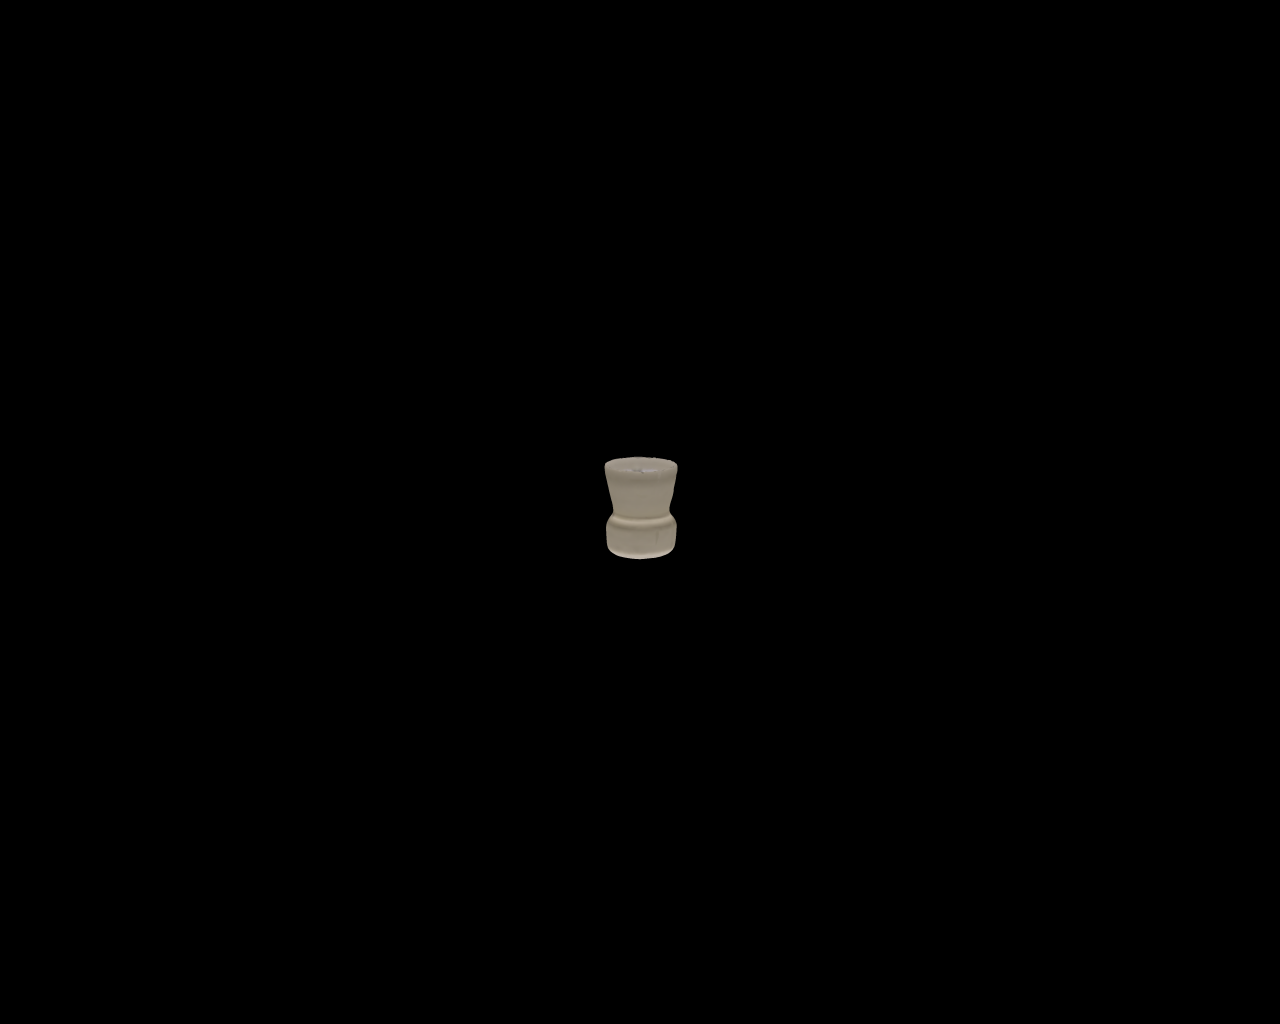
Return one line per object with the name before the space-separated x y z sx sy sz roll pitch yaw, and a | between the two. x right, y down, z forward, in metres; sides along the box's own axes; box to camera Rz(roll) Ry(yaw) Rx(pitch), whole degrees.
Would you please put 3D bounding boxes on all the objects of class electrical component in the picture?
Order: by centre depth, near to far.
electrical component | 0.001 -0.003 0.650 0.045 0.055 0.045 0 14 0
